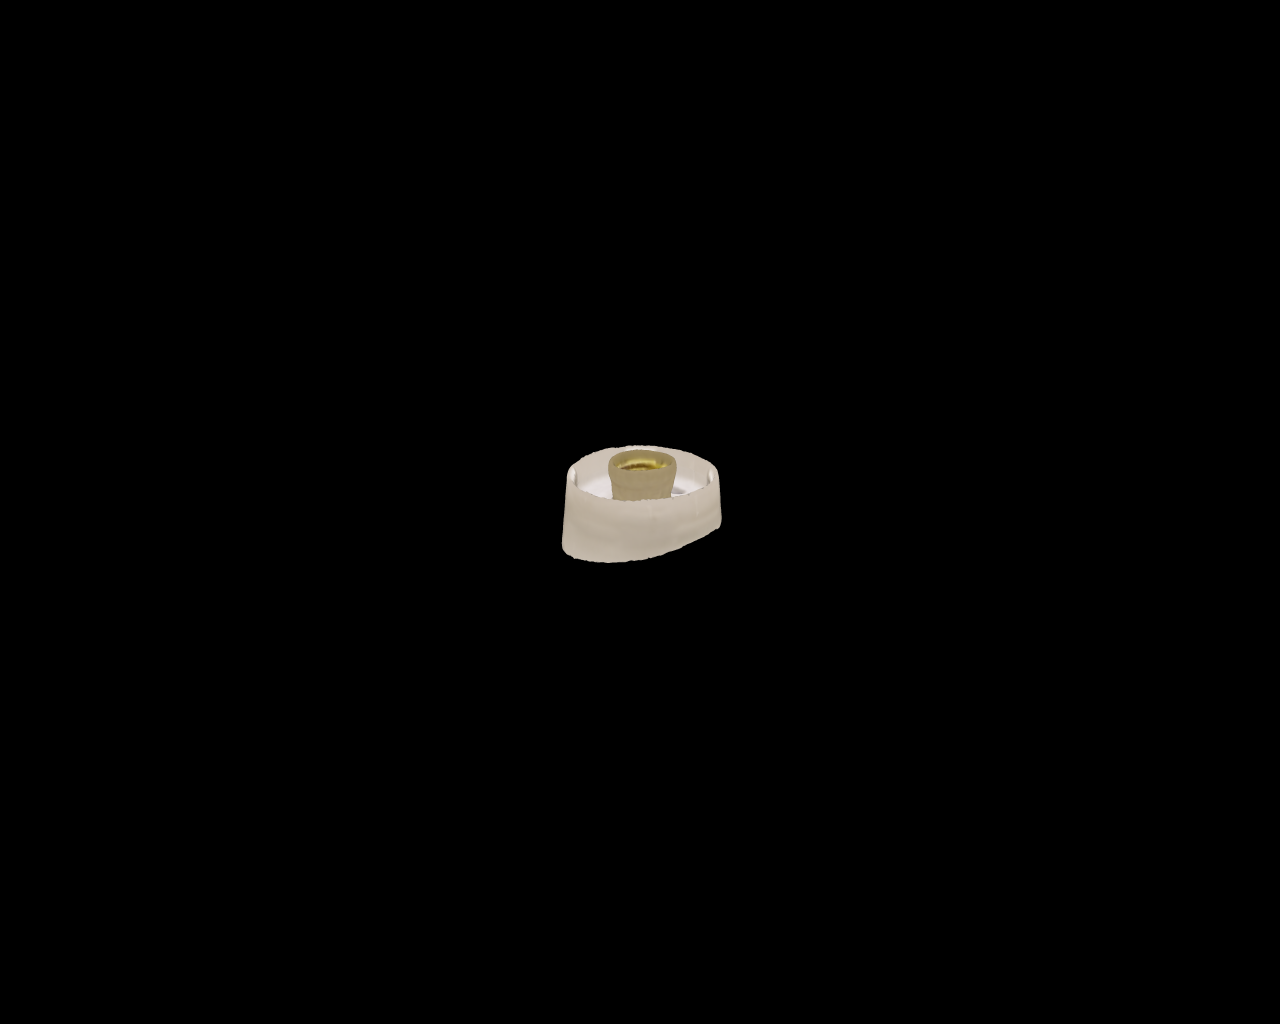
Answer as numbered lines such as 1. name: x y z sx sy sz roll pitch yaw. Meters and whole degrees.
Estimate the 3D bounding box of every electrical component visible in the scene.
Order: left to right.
1. electrical component: 0.001 -0.003 0.650 0.099 0.064 0.099 0 24 0
